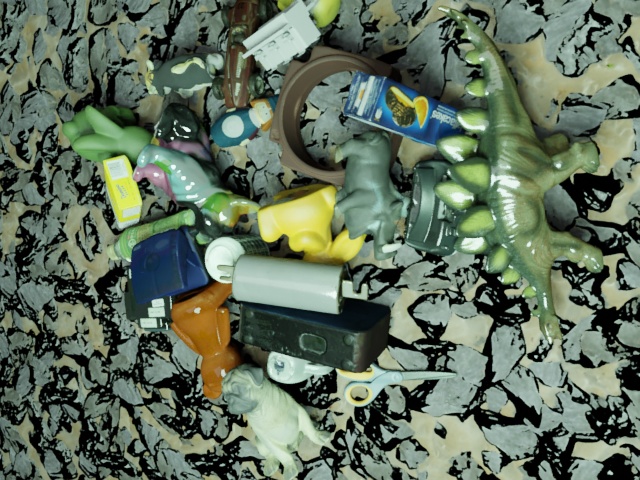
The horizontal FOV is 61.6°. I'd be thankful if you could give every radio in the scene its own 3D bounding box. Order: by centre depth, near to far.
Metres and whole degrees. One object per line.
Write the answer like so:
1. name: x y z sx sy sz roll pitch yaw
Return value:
1. radio: -0.011 0.138 0.872 0.230 0.131 0.073 9 105 21

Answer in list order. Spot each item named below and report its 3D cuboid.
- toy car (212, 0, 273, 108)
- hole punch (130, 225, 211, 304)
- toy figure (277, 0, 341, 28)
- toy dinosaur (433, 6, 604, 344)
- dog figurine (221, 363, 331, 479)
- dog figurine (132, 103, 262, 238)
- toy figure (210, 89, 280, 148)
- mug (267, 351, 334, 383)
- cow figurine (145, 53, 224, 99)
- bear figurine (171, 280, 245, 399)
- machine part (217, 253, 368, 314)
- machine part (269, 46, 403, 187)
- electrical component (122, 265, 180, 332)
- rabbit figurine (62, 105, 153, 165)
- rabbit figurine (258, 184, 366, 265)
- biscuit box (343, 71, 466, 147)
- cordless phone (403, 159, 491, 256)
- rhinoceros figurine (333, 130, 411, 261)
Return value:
1. toy car: -0.135 -0.324 0.917 0.089 0.053 0.202 4 79 19
2. hole punch: -0.269 0.045 0.930 0.142 0.092 0.115 -20 94 23
3. toy figure: -0.042 -0.420 0.876 0.089 0.082 0.180 -34 68 -20
4. toy dinosaur: 0.261 -0.088 0.727 0.199 0.105 0.471 -10 92 -3
5. dog figurine: -0.096 0.281 0.897 0.190 0.121 0.172 51 146 -5
6. dog figurine: -0.199 -0.111 0.926 0.219 0.191 0.108 29 151 -19
7. toy figure: -0.117 -0.208 0.936 0.154 0.058 0.064 -21 125 20
8. mug: -0.035 0.205 0.904 0.110 0.107 0.080 18 102 21
9. cow figurine: -0.258 -0.292 0.962 0.168 0.098 0.068 -4 99 22
10. bear figurine: -0.183 0.176 0.973 0.120 0.132 0.195 -22 104 23
11. machine part: -0.046 0.067 0.836 0.243 0.079 0.079 6 96 12
12. machine part: 0.032 -0.191 0.857 0.201 0.087 0.201 22 100 17
13. electrical component: -0.317 0.109 1.036 0.115 0.058 0.134 -3 93 24
14. rabbit figurine: -0.371 -0.192 0.982 0.170 0.159 0.121 16 90 25
15. rabbit figurine: -0.002 -0.003 0.890 0.162 0.122 0.173 -10 104 13
16. biscuit box: 0.129 -0.177 0.761 0.059 0.202 0.062 30 107 45
17. cordless phone: 0.224 -0.044 0.809 0.184 0.089 0.146 9 96 10
18. rhinoceros figurine: 0.074 -0.064 0.786 0.112 0.073 0.190 -6 102 3
